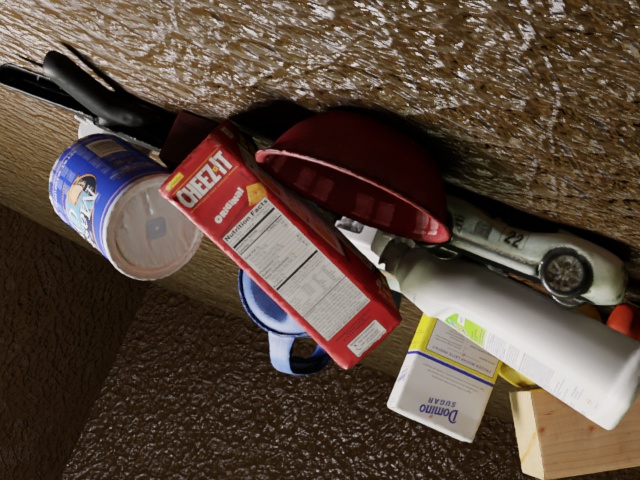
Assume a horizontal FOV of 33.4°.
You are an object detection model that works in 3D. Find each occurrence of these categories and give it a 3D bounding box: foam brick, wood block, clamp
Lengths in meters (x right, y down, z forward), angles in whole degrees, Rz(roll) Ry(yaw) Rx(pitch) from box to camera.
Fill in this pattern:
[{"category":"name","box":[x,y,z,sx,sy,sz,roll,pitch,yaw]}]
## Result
[{"category":"foam brick","box":[-0.106,-0.082,1.026,0.078,0.053,0.051,23,171,10]},{"category":"wood block","box":[0.314,0.186,1.106,0.206,0.090,0.091,-8,173,-4]},{"category":"clamp","box":[-0.209,-0.130,1.058,0.209,0.036,0.165,25,171,-24]}]

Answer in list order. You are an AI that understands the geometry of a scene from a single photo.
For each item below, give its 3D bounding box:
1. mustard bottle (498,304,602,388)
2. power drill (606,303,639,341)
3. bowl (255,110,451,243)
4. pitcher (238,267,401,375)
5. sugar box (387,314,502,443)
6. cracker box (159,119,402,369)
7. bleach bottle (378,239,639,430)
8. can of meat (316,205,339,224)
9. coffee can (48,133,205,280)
[{"category":"mustard bottle","box":[0.238,0.103,1.081,0.058,0.096,0.192,36,171,-1]},{"category":"power drill","box":[0.322,0.088,0.916,0.184,0.057,0.188,28,171,-11]},{"category":"bowl","box":[0.034,-0.055,0.816,0.162,0.055,0.162,23,171,4]},{"category":"pitcher","box":[0.009,0.068,1.264,0.145,0.149,0.242,58,-167,20]},{"category":"sugar box","box":[0.146,0.113,1.122,0.093,0.176,0.048,25,172,-6]},{"category":"cracker box","box":[-0.032,-0.001,0.911,0.213,0.072,0.164,44,-173,-8]},{"category":"bleach bottle","box":[0.163,0.069,0.934,0.251,0.068,0.102,31,161,16]},{"category":"can of meat","box":[-0.007,0.001,1.094,0.102,0.057,0.084,37,-151,-58]},{"category":"coffee can","box":[-0.186,-0.034,1.021,0.102,0.103,0.140,31,-179,-41]}]
